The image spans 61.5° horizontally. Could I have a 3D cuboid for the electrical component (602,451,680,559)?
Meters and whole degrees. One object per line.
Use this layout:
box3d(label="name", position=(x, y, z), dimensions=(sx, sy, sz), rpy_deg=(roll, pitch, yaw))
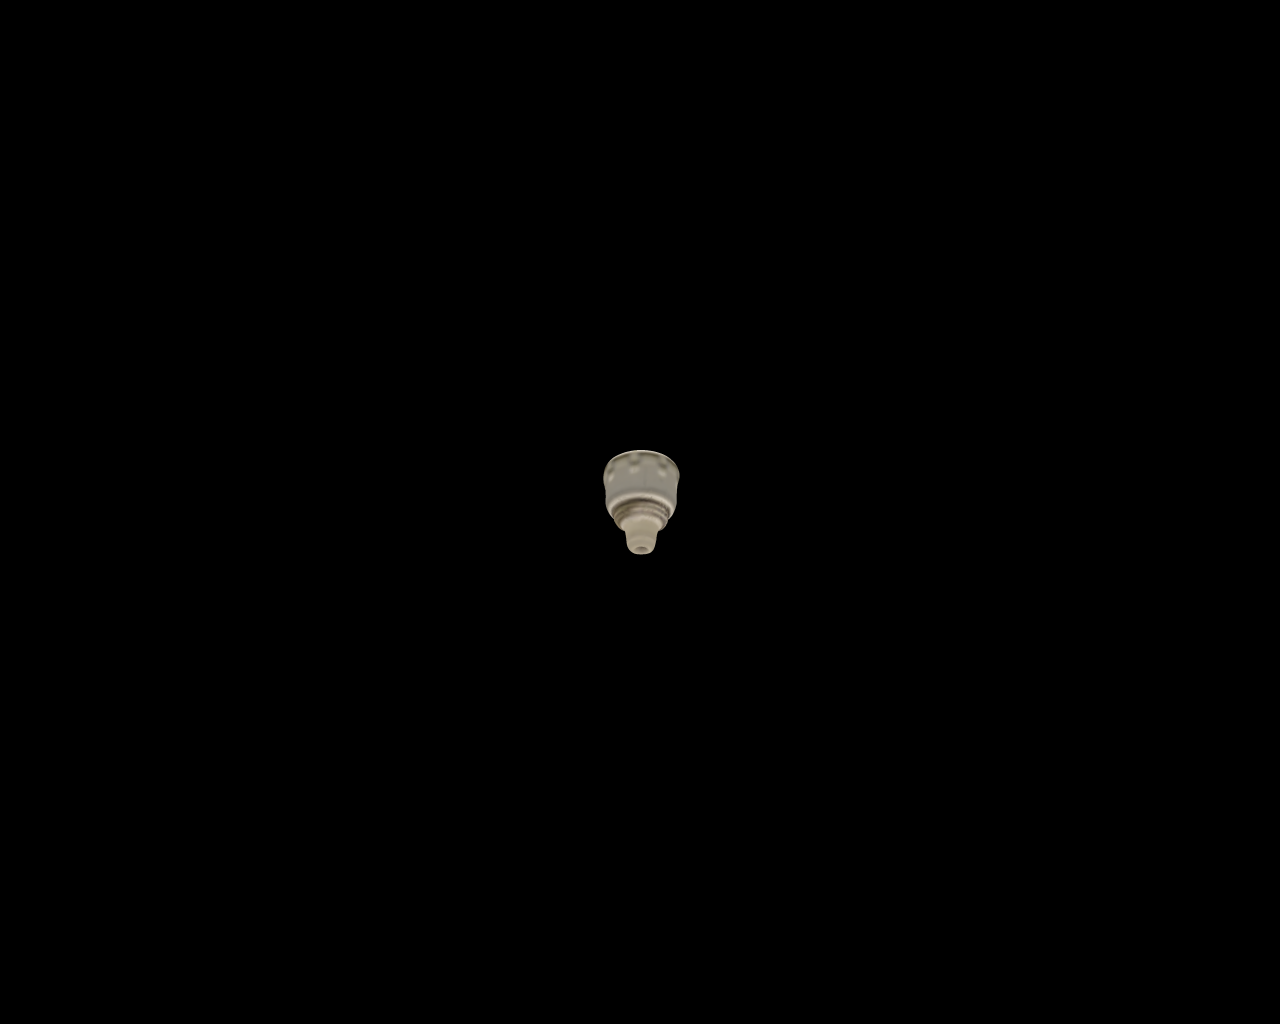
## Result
box3d(label="electrical component", position=(0.001, -0.003, 0.650), dimensions=(0.048, 0.062, 0.048), rpy_deg=(0, -31, 0))
